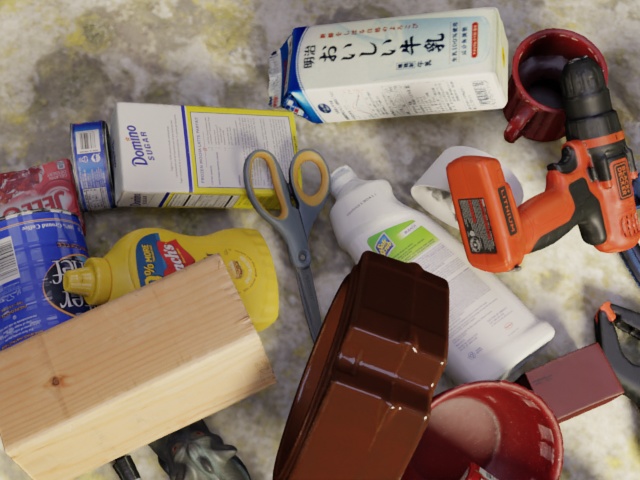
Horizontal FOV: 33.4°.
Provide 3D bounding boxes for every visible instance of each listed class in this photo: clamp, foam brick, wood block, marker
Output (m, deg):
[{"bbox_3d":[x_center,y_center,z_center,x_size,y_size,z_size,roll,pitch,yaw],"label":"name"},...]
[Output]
[{"bbox_3d":[0.306,0.136,0.982,0.120,0.039,0.171,-39,70,-19],"label":"clamp"},{"bbox_3d":[0.225,0.134,0.971,0.078,0.051,0.053,-20,73,-8],"label":"foam brick"},{"bbox_3d":[-0.150,0.105,0.856,0.206,0.090,0.091,-24,57,-6],"label":"wood block"},{"bbox_3d":[-0.148,0.241,0.937,0.020,0.020,0.121,-30,75,-12],"label":"marker"}]

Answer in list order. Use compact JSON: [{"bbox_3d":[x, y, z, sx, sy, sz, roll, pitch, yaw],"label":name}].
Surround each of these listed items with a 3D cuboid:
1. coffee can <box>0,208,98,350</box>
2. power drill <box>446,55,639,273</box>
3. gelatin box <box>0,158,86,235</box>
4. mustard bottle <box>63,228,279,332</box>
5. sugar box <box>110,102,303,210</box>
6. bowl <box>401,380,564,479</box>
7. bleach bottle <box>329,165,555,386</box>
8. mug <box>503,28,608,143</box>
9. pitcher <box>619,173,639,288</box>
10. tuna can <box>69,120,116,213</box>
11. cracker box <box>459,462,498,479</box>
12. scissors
[{"bbox_3d":[-0.248,0.056,0.954,0.102,0.103,0.140,-16,72,-8],"label":"coffee can"},{"bbox_3d":[0.203,-0.060,0.950,0.187,0.057,0.184,-19,97,-29],"label":"power drill"},{"bbox_3d":[-0.275,-0.032,1.023,0.089,0.030,0.073,-14,72,-7],"label":"gelatin box"},{"bbox_3d":[-0.133,0.036,0.948,0.191,0.058,0.096,1,67,-32],"label":"mustard bottle"},{"bbox_3d":[-0.108,-0.078,1.013,0.176,0.048,0.093,0,69,-20],"label":"sugar box"},{"bbox_3d":[0.126,0.187,0.925,0.162,0.055,0.162,-4,106,-14],"label":"bowl"},{"bbox_3d":[0.099,0.025,1.002,0.102,0.068,0.251,-35,73,-14],"label":"bleach bottle"},{"bbox_3d":[0.220,-0.140,1.053,0.093,0.081,0.117,36,73,10],"label":"mug"},{"bbox_3d":[0.391,0.022,0.988,0.144,0.149,0.243,-17,75,-24],"label":"pitcher"},{"bbox_3d":[-0.214,-0.070,1.010,0.033,0.086,0.086,-8,71,-7],"label":"tuna can"},{"bbox_3d":[0.128,0.316,0.857,0.164,0.072,0.214,35,95,10],"label":"cracker box"},{"bbox_3d":[-0.007,0.001,1.004,0.096,0.016,0.202,-30,99,-27],"label":"scissors"}]
